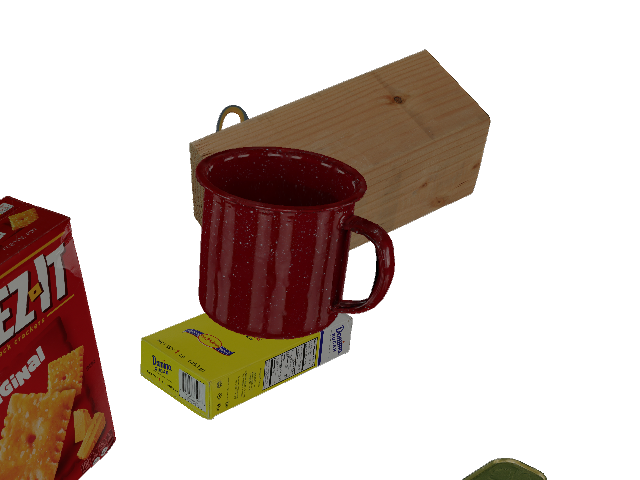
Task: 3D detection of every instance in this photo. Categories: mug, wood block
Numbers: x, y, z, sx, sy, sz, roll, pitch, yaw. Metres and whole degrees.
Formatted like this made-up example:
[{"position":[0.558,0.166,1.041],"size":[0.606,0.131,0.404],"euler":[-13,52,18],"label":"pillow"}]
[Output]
[{"position":[-0.014,0.005,0.586],"size":[0.117,0.081,0.093],"euler":[16,26,20],"label":"mug"},{"position":[0.014,-0.054,0.806],"size":[0.205,0.091,0.090],"euler":[-24,-32,-21],"label":"wood block"}]

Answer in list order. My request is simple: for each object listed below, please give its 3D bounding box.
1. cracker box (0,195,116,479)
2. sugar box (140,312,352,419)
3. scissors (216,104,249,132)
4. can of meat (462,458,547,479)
[{"position":[-0.229,0.103,0.741],"size":[0.072,0.214,0.164],"euler":[15,37,26],"label":"cracker box"},{"position":[-0.063,0.093,0.955],"size":[0.093,0.048,0.175],"euler":[27,35,36],"label":"sugar box"},{"position":[-0.066,-0.059,1.207],"size":[0.096,0.202,0.016],"euler":[-12,-8,-13],"label":"scissors"},{"position":[0.142,0.244,0.889],"size":[0.101,0.084,0.058],"euler":[-22,28,-37],"label":"can of meat"}]
